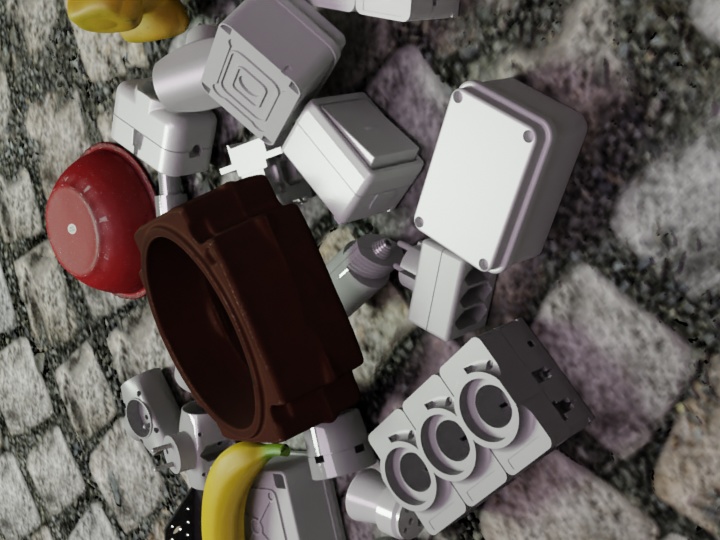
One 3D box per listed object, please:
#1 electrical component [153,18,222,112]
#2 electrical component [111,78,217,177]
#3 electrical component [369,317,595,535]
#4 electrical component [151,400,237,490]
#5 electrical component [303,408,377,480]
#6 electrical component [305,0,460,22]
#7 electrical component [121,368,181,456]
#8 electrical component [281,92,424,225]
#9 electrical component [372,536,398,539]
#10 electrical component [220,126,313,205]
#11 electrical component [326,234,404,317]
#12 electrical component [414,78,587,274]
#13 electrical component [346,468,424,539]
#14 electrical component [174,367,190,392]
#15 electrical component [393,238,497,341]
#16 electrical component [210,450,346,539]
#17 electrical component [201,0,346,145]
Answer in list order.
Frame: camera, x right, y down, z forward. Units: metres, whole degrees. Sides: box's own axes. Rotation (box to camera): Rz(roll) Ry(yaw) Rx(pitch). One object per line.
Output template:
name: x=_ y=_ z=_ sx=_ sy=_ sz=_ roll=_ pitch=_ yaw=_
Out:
electrical component: x=-0.128 y=-0.177 z=0.897 sx=0.077 sy=0.043 sz=0.079 roll=-12 pitch=60 yaw=20
electrical component: x=-0.174 y=-0.131 z=0.954 sx=0.095 sy=0.054 sz=0.059 roll=35 pitch=124 yaw=32
electrical component: x=0.081 y=0.117 z=0.780 sx=0.089 sy=0.062 sz=0.150 roll=56 pitch=133 yaw=16
electrical component: x=-0.160 y=0.169 z=1.016 sx=0.043 sy=0.079 sz=0.077 roll=16 pitch=114 yaw=54
electrical component: x=-0.019 y=0.143 z=0.891 sx=0.055 sy=0.055 sz=0.047 roll=-18 pitch=86 yaw=45
electrical component: x=-0.005 y=-0.230 z=0.756 sx=0.150 sy=0.062 sz=0.089 roll=21 pitch=116 yaw=38
electrical component: x=-0.214 y=0.149 z=1.086 sx=0.079 sy=0.044 sz=0.077 roll=-38 pitch=76 yaw=44
electrical component: x=-0.008 y=-0.092 z=0.802 sx=0.096 sy=0.062 sz=0.061 roll=52 pitch=132 yaw=20
electrical component: x=0.024 y=0.272 z=0.883 sx=0.108 sy=0.060 sz=0.108 roll=15 pitch=113 yaw=40
electrical component: x=-0.072 y=-0.080 z=0.880 sx=0.081 sy=0.042 sz=0.063 roll=-12 pitch=95 yaw=46
electrical component: x=0.000 y=0.000 z=0.835 sx=0.081 sy=0.043 sz=0.043 roll=-43 pitch=72 yaw=42
electrical component: x=0.091 y=-0.063 z=0.718 sx=0.078 sy=0.057 sz=0.113 roll=36 pitch=125 yaw=31
electrical component: x=0.023 y=0.189 z=0.870 sx=0.055 sy=0.045 sz=0.045 roll=13 pitch=112 yaw=41
electrical component: x=-0.143 y=0.082 z=0.991 sx=0.055 sy=0.055 sz=0.047 roll=38 pitch=130 yaw=30
electrical component: x=0.054 y=0.003 z=0.781 sx=0.077 sy=0.047 sz=0.065 roll=29 pitch=121 yaw=35
electrical component: x=-0.073 y=0.219 z=0.963 sx=0.109 sy=0.056 sz=0.108 roll=-7 pitch=98 yaw=45
electrical component: x=-0.066 y=-0.153 z=0.800 sx=0.078 sy=0.057 sz=0.113 roll=41 pitch=157 yaw=-2
